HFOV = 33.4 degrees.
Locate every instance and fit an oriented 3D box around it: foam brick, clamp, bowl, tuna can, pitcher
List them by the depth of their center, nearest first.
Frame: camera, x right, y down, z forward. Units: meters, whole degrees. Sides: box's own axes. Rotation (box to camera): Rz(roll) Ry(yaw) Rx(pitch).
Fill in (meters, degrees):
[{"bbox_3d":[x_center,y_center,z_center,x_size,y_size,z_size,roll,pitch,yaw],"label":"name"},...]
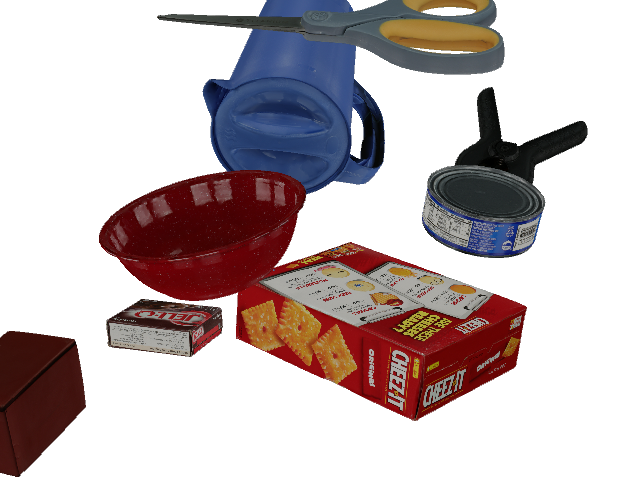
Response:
[{"bbox_3d":[-0.191,0.099,0.665,0.053,0.051,0.078,7,29,21],"label":"foam brick"},{"bbox_3d":[0.118,-0.022,0.778,0.086,0.034,0.086,6,29,-4],"label":"tuna can"},{"bbox_3d":[-0.085,0.001,0.825,0.162,0.055,0.162,-10,24,4],"label":"bowl"},{"bbox_3d":[-0.016,-0.159,1.081,0.145,0.149,0.242,-9,37,15],"label":"pitcher"},{"bbox_3d":[0.180,-0.091,1.086,0.120,0.039,0.171,29,56,29],"label":"clamp"}]

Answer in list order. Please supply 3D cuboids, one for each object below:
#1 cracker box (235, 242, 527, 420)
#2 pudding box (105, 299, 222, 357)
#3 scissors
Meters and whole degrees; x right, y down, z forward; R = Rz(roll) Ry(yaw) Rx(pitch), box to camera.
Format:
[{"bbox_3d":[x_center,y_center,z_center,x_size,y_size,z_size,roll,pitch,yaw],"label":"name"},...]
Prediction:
[{"bbox_3d":[0.053,0.077,0.982,0.214,0.072,0.163,21,25,37],"label":"cracker box"},{"bbox_3d":[-0.186,0.104,1.279,0.114,0.039,0.090,3,14,18],"label":"pudding box"},{"bbox_3d":[0.014,-0.132,0.623,0.202,0.016,0.096,15,41,21],"label":"scissors"}]
